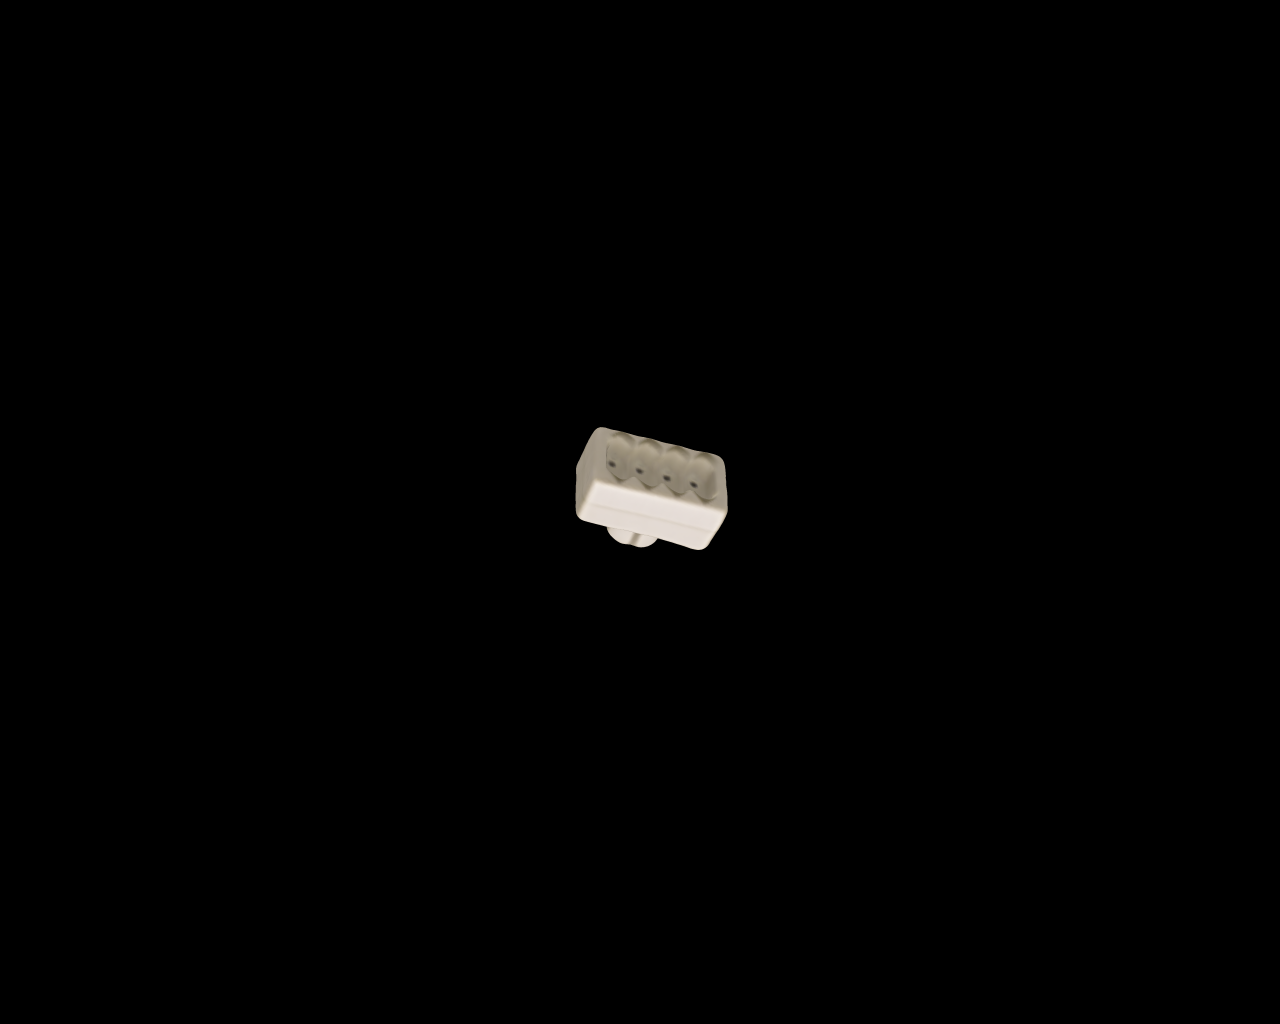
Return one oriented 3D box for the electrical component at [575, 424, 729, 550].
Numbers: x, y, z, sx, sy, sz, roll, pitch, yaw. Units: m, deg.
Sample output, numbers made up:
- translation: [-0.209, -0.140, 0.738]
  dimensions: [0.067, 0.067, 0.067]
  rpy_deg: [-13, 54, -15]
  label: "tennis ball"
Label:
- translation: [0.001, -0.003, 0.650]
  dimensions: [0.083, 0.047, 0.075]
  rpy_deg: [14, -43, -15]
  label: "electrical component"
